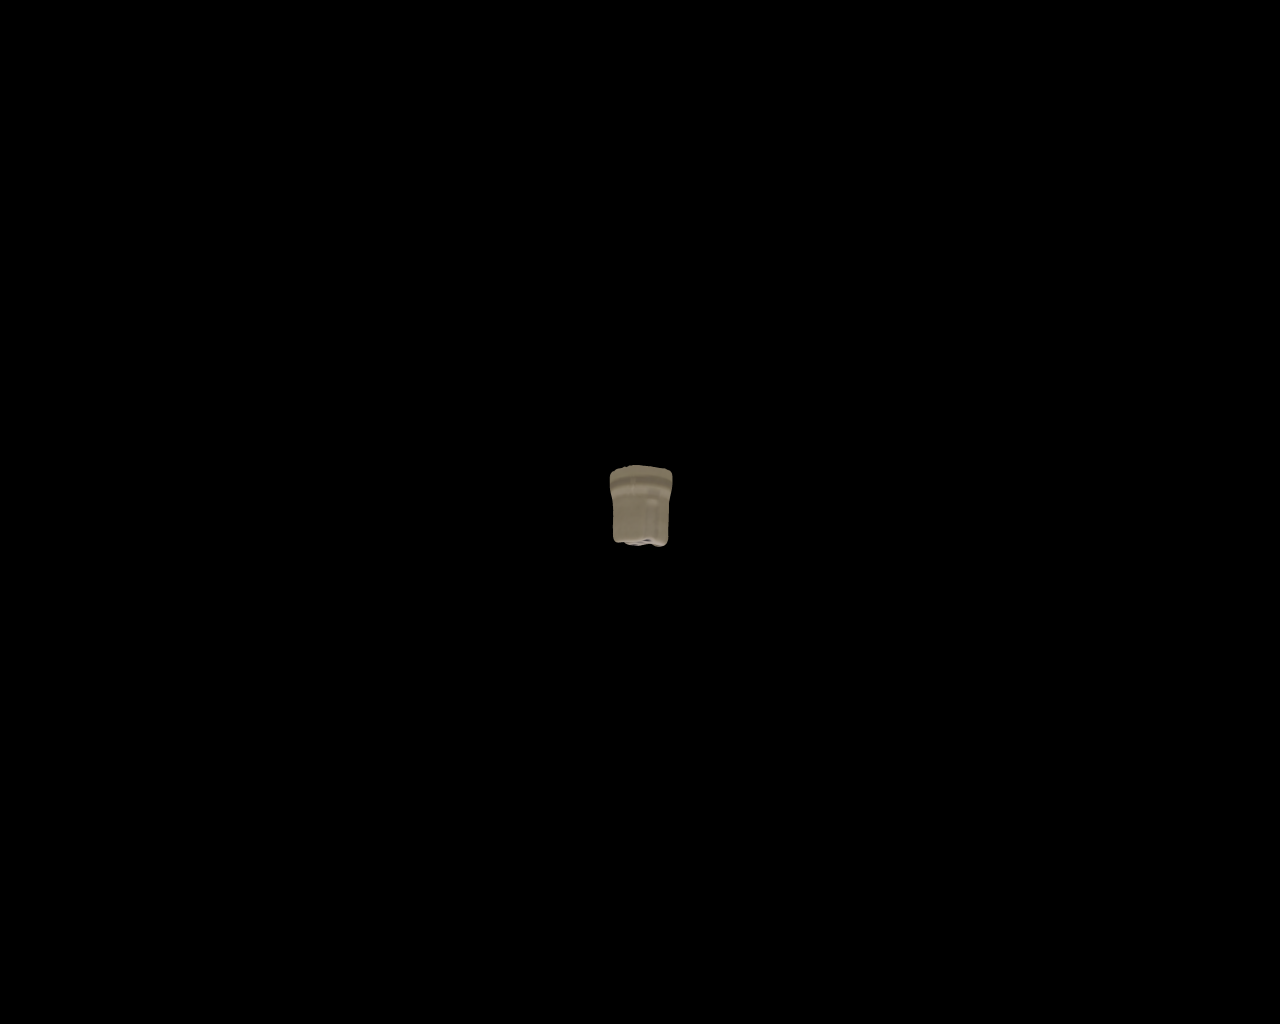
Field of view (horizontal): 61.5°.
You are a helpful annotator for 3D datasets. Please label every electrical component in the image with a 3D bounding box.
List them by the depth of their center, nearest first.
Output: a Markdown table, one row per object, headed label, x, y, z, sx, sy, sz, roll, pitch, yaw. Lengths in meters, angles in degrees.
| label | x | y | z | sx | sy | sz | roll | pitch | yaw |
| --- | --- | --- | --- | --- | --- | --- | --- | --- | --- |
| electrical component | 0.001 | -0.003 | 0.650 | 0.040 | 0.046 | 0.040 | 0 | -14 | 0 |
